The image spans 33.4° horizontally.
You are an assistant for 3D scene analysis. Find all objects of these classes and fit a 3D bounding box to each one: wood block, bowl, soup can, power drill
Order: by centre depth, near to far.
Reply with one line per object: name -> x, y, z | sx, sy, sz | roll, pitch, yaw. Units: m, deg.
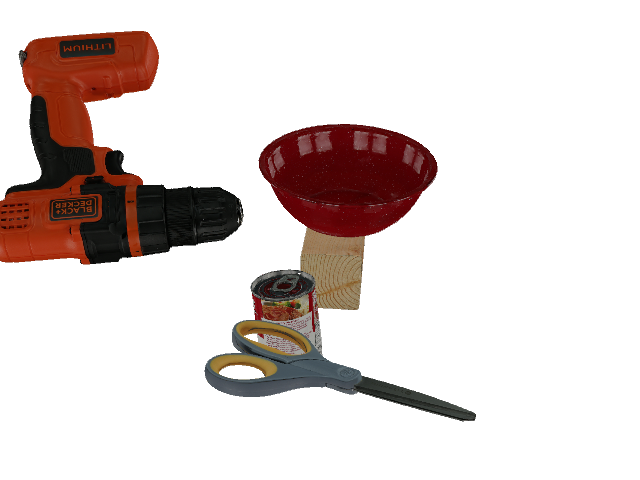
power drill -> -0.156, -0.071, 0.803 | 0.184, 0.187, 0.057 | -4, -32, -6
bowl -> 0.024, -0.049, 0.976 | 0.162, 0.055, 0.162 | 1, 31, -1
soup can -> -0.034, 0.091, 1.128 | 0.068, 0.102, 0.068 | -5, 24, 2
wood block -> 0.022, 0.021, 1.652 | 0.091, 0.090, 0.206 | 3, 24, 3

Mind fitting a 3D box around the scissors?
scissors -> 0.001, 0.104, 0.756 | 0.202, 0.016, 0.096 | 23, 34, 37
